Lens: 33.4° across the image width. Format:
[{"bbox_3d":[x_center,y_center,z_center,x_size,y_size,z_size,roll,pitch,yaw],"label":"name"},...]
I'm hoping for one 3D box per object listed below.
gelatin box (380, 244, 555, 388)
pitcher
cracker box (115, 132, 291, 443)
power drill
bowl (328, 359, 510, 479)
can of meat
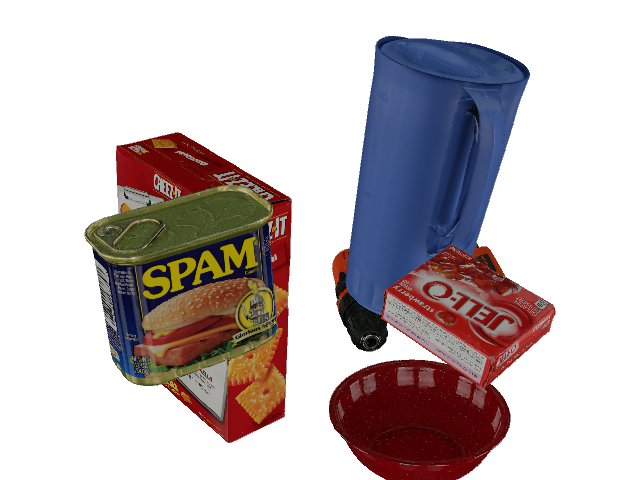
[{"bbox_3d":[0.097,0.047,0.701,0.089,0.030,0.073,33,45,29],"label":"gelatin box"},{"bbox_3d":[0.097,-0.049,0.944,0.145,0.243,0.149,21,27,22],"label":"pitcher"},{"bbox_3d":[-0.099,0.036,0.901,0.071,0.214,0.164,-20,36,-36],"label":"cracker box"},{"bbox_3d":[0.110,0.060,1.182,0.187,0.057,0.184,-2,28,-5],"label":"power drill"},{"bbox_3d":[0.088,0.173,0.963,0.162,0.055,0.162,0,27,0],"label":"bowl"},{"bbox_3d":[-0.075,0.025,0.606,0.102,0.084,0.058,-18,30,-25],"label":"can of meat"}]
